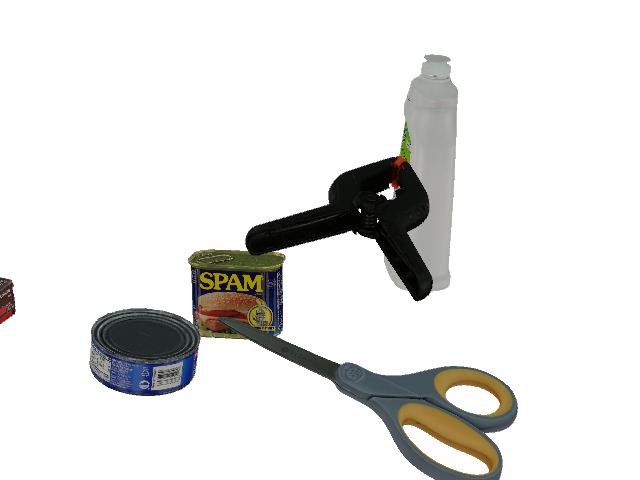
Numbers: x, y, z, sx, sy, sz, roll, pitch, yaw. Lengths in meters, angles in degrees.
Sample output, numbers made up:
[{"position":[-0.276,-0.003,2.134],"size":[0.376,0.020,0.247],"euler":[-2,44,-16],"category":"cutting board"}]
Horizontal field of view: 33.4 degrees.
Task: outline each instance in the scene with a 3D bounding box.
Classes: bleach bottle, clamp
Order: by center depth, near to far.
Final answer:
[{"position":[0.051,-0.018,0.960],"size":[0.165,0.036,0.209],"euler":[20,34,20],"category":"clamp"},{"position":[0.117,-0.076,1.176],"size":[0.068,0.251,0.102],"euler":[0,25,-10],"category":"bleach bottle"}]

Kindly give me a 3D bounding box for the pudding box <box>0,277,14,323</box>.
[{"position":[-0.331,0.056,0.903],"size":[0.114,0.039,0.089],"euler":[10,26,20],"category":"pudding box"}]

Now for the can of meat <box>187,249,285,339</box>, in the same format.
[{"position":[-0.089,0.058,1.148],"size":[0.102,0.084,0.057],"euler":[2,16,8],"category":"can of meat"}]

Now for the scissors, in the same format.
[{"position":[0.038,0.082,0.672],"size":[0.202,0.016,0.096],"euler":[35,46,27],"category":"scissors"}]

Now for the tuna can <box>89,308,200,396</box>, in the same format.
[{"position":[-0.139,0.088,0.847],"size":[0.086,0.034,0.086],"euler":[8,22,-3],"category":"tuna can"}]
